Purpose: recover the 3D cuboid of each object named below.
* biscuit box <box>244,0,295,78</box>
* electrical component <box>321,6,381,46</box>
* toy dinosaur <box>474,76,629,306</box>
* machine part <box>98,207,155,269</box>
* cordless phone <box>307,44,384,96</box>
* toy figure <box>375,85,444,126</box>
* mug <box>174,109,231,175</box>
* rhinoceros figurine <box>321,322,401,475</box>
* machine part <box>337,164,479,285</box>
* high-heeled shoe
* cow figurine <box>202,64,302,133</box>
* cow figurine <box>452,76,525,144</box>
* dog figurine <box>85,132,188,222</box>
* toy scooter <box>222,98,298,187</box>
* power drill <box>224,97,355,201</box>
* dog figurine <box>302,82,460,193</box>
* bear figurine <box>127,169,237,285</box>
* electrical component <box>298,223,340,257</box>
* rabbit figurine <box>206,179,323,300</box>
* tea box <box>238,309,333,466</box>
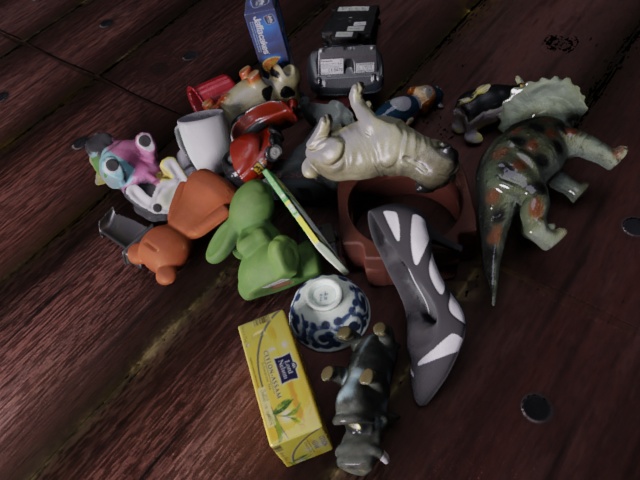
[{"bbox_3d":[-0.093,-0.378,1.060,0.063,0.202,0.059,-8,55,7],"label":"biscuit box"},{"bbox_3d":[0.067,-0.452,1.175,0.115,0.058,0.134,6,56,18],"label":"electrical component"},{"bbox_3d":[0.302,-0.103,0.792,0.192,0.131,0.405,41,61,11],"label":"toy dinosaur"},{"bbox_3d":[-0.333,-0.005,0.935,0.139,0.039,0.084,30,69,27],"label":"machine part"},{"bbox_3d":[0.045,-0.345,1.061,0.147,0.088,0.184,-4,26,-2],"label":"cordless phone"},{"bbox_3d":[0.172,-0.250,1.006,0.154,0.058,0.064,-32,93,-15],"label":"toy figure"},{"bbox_3d":[-0.209,-0.169,0.955,0.110,0.107,0.081,-1,26,25],"label":"mug"},{"bbox_3d":[0.055,0.192,0.672,0.073,0.112,0.190,-9,39,25],"label":"rhinoceros figurine"},{"bbox_3d":[0.131,-0.034,0.833,0.201,0.087,0.201,-7,51,6],"label":"machine part"},{"bbox_3d":[0.109,0.078,0.695,0.145,0.086,0.248,16,77,-15],"label":"high-heeled shoe"},{"bbox_3d":[-0.114,-0.267,1.037,0.195,0.127,0.086,-42,42,-7],"label":"cow figurine"},{"bbox_3d":[0.318,-0.242,0.943,0.167,0.098,0.068,-21,46,-4],"label":"cow figurine"},{"bbox_3d":[-0.344,-0.118,0.988,0.108,0.191,0.219,-49,25,-20],"label":"dog figurine"},{"bbox_3d":[-0.094,-0.174,0.898,0.135,0.075,0.184,-24,44,23],"label":"toy scooter"},{"bbox_3d":[-0.041,-0.159,0.958,0.232,0.085,0.207,12,56,28],"label":"power drill"},{"bbox_3d":[0.088,-0.112,0.796,0.191,0.121,0.172,45,105,16],"label":"dog figurine"},{"bbox_3d":[-0.208,-0.015,0.886,0.120,0.131,0.196,25,80,29],"label":"bear figurine"},{"bbox_3d":[-0.002,-0.003,0.875,0.063,0.021,0.094,-14,51,0],"label":"electrical component"},{"bbox_3d":[-0.091,-0.004,0.828,0.159,0.121,0.170,-28,73,33],"label":"rabbit figurine"},{"bbox_3d":[-0.045,0.189,0.695,0.068,0.098,0.170,-21,54,-4],"label":"tea box"}]
